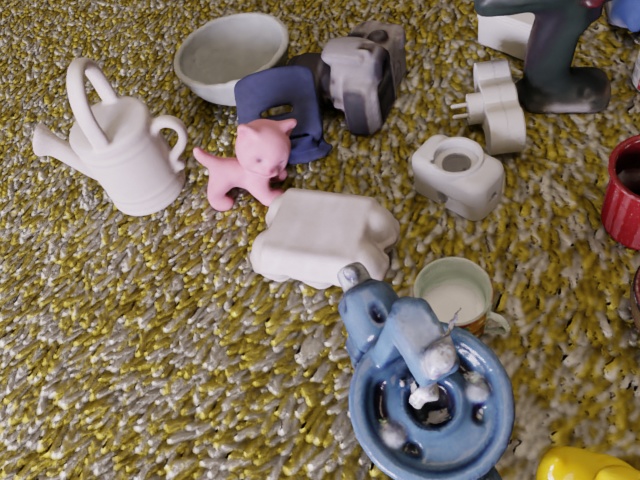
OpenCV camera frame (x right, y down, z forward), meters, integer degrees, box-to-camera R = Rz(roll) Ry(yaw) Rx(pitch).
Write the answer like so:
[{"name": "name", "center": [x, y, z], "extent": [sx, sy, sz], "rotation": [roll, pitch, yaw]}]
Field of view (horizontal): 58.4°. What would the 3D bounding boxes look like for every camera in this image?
[{"name": "camera", "center": [0.030, -0.224, 0.743], "extent": [0.136, 0.101, 0.143], "rotation": [12, 58, 22]}]

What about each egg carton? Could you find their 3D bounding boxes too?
[{"name": "egg carton", "center": [0.006, 0.002, 0.604], "extent": [0.150, 0.069, 0.107], "rotation": [7, 57, 19]}]

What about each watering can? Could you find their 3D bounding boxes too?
[{"name": "watering can", "center": [-0.250, -0.122, 0.680], "extent": [0.173, 0.194, 0.100], "rotation": [-27, 53, -6]}]

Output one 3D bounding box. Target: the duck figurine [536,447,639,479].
[{"name": "duck figurine", "center": [0.208, 0.185, 0.408], "extent": [0.104, 0.086, 0.077], "rotation": [34, 69, 32]}]

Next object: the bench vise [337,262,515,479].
[{"name": "bench vise", "center": [0.054, 0.091, 0.431], "extent": [0.122, 0.220, 0.206], "rotation": [-41, 55, -16]}]

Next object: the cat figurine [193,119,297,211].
[{"name": "cat figurine", "center": [-0.084, -0.097, 0.668], "extent": [0.127, 0.118, 0.067], "rotation": [-6, 53, 10]}]

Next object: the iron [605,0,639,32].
[{"name": "iron", "center": [0.436, -0.384, 0.733], "extent": [0.118, 0.142, 0.258], "rotation": [0, 55, 14]}]

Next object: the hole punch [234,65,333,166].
[{"name": "hole punch", "center": [-0.047, -0.153, 0.717], "extent": [0.108, 0.091, 0.101], "rotation": [-12, 53, 6]}]

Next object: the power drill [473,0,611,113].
[{"name": "power drill", "center": [0.285, -0.241, 0.624], "extent": [0.229, 0.209, 0.075], "rotation": [2, 55, 16]}]

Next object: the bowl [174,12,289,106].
[{"name": "bowl", "center": [-0.116, -0.244, 0.811], "extent": [0.167, 0.075, 0.167], "rotation": [-7, 53, 9]}]
